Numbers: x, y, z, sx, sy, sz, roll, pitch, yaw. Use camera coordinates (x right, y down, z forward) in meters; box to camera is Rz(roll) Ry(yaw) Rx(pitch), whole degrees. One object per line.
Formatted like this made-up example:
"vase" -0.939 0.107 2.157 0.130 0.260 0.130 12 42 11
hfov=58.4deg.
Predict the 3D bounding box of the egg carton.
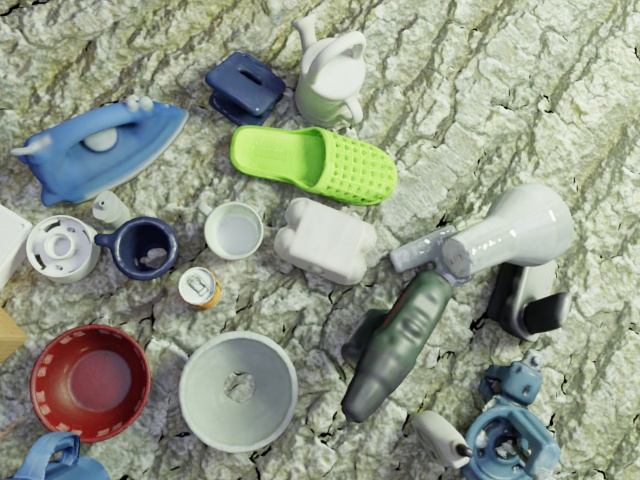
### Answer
"egg carton" 0.008 0.003 0.888 0.150 0.069 0.107 21 78 -3

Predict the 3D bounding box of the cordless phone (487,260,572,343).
"cordless phone" 0.337 0.076 0.858 0.094 0.185 0.148 17 78 -3

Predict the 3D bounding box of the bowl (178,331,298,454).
"bowl" -0.116 0.217 0.830 0.167 0.074 0.167 1 79 -7

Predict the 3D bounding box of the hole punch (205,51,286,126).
"hole punch" -0.118 -0.245 0.907 0.108 0.091 0.101 34 77 0

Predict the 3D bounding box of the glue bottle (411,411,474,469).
"glue bottle" 0.179 0.287 0.804 0.037 0.173 0.078 -27 84 -11

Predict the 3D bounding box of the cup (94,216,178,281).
"cup" -0.263 0.017 0.838 0.118 0.095 0.092 11 78 -5

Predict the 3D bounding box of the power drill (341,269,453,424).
"power drill" 0.092 0.148 0.801 0.075 0.208 0.230 36 77 1

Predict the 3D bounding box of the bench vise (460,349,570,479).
"bench vise" 0.269 0.253 0.798 0.121 0.219 0.207 6 79 -6

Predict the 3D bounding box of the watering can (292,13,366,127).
"watering can" 0.013 -0.261 0.874 0.173 0.194 0.101 38 77 1

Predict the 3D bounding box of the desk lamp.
"desk lamp" 0.231 0.013 0.841 0.203 0.213 0.118 -24 83 -11

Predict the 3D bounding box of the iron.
"iron" -0.316 -0.157 0.840 0.258 0.141 0.118 -30 84 -11
